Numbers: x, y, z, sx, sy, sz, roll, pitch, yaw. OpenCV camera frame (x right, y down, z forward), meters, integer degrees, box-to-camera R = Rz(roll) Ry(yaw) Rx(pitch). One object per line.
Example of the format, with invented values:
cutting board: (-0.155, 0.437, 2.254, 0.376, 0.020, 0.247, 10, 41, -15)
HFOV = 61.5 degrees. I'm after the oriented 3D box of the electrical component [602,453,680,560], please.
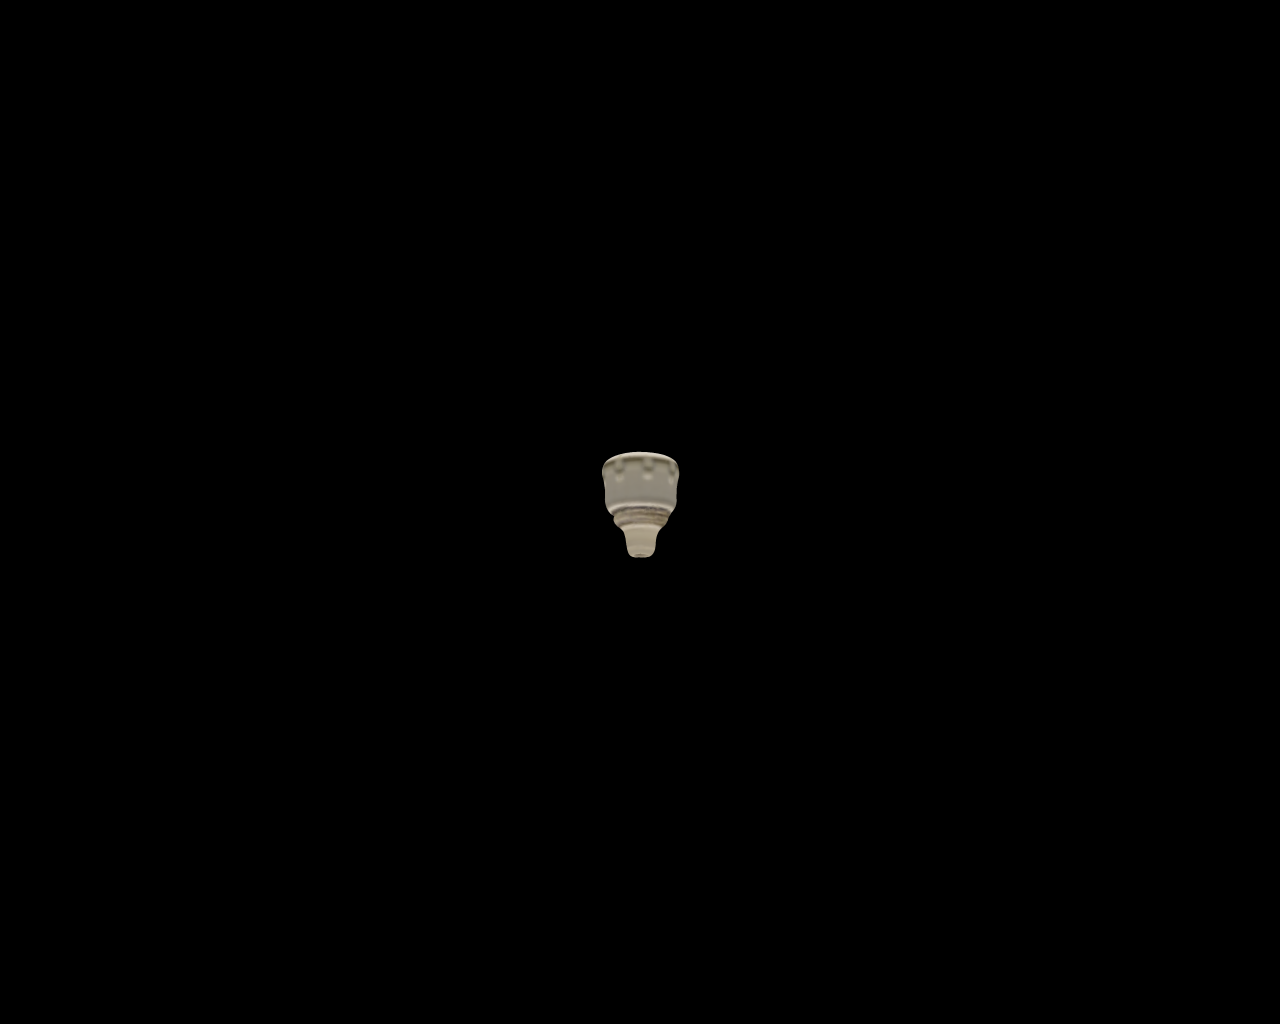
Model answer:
electrical component: (0.001, -0.003, 0.650, 0.048, 0.062, 0.048, 0, -12, 0)
